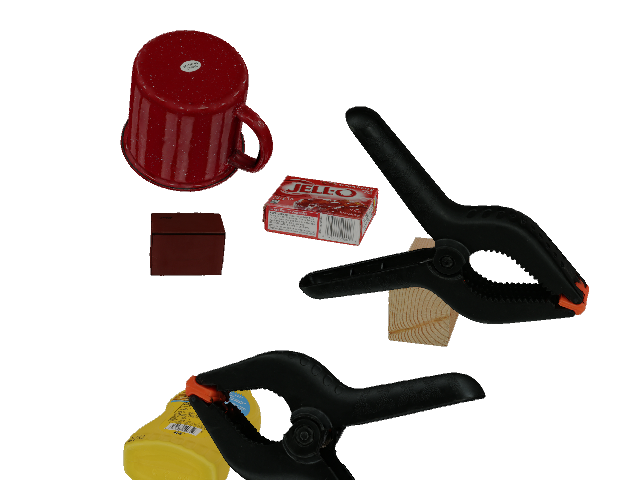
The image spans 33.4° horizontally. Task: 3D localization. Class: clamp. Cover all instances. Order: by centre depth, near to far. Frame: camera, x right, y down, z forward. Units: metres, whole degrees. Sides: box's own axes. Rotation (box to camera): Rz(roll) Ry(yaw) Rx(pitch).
[{"bbox_3d":[0.000,0.120,0.599,0.172,0.120,0.039,9,-10,24],"label":"clamp"},{"bbox_3d":[0.091,-0.002,0.762,0.210,0.165,0.036,16,35,12],"label":"clamp"}]

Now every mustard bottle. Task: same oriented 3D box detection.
[{"bbox_3d":[-0.112,0.184,1.059,0.096,0.058,0.191,7,18,15],"label":"mustard bottle"}]

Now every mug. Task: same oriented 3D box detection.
[{"bbox_3d":[-0.086,-0.090,0.767,0.117,0.093,0.082,32,-36,11],"label":"mug"}]

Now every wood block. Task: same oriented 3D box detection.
[{"bbox_3d":[0.168,0.074,1.626,0.091,0.090,0.206,5,22,14],"label":"wood block"}]

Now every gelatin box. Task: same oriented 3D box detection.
[{"bbox_3d":[0.001,-0.029,0.953,0.089,0.030,0.073,9,26,12],"label":"gelatin box"}]

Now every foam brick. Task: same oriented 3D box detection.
[{"bbox_3d":[-0.144,0.003,1.145,0.078,0.051,0.053,0,25,-10],"label":"foam brick"}]
